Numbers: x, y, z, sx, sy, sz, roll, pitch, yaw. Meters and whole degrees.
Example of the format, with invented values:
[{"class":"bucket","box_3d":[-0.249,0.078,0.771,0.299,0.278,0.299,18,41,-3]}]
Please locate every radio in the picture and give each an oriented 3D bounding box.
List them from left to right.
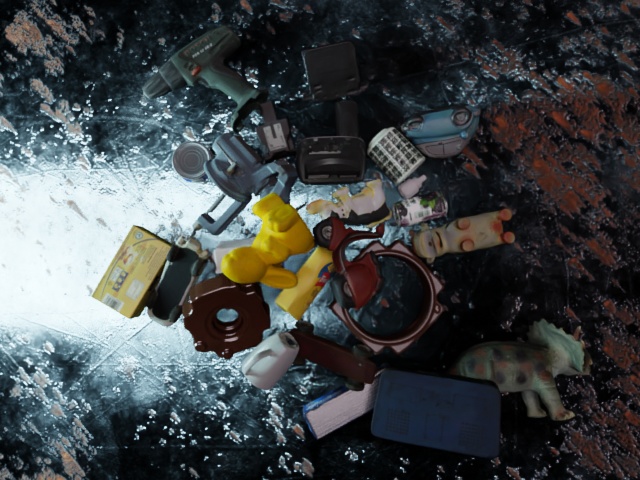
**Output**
[{"class":"radio","box_3d":[0.217,0.313,0.998,0.230,0.073,0.131,6,86,13]}]

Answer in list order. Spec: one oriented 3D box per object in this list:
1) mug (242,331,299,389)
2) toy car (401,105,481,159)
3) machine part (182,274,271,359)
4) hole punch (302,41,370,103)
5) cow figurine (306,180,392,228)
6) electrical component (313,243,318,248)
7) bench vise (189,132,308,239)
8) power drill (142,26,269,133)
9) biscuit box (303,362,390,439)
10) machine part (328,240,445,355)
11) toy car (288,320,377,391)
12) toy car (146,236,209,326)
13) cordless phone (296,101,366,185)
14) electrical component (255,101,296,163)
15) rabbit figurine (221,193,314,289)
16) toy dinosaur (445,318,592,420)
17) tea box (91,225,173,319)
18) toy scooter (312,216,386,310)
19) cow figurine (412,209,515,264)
[{"class":"mug","box_3d":[-0.100,0.229,1.057,0.107,0.109,0.081,-49,57,17]},{"class":"toy car","box_3d":[0.251,-0.218,1.103,0.162,0.109,0.102,-11,104,8]},{"class":"machine part","box_3d":[-0.183,0.151,1.065,0.179,0.056,0.179,-5,116,-10]},{"class":"hole punch","box_3d":[0.022,-0.355,1.128,0.142,0.092,0.115,-12,116,-3]},{"class":"cow figurine","box_3d":[0.060,-0.061,1.111,0.167,0.068,0.098,-18,94,1]},{"class":"electrical component","box_3d":[-0.002,-0.003,1.090,0.063,0.094,0.021,-32,93,2]},{"class":"bench vise","box_3d":[-0.164,-0.088,1.092,0.223,0.129,0.240,44,108,-7]},{"class":"power drill","box_3d":[-0.227,-0.321,1.127,0.207,0.086,0.232,43,85,10]},{"class":"biscuit box","box_3d":[0.065,0.323,1.087,0.203,0.059,0.063,-28,88,-2]},{"class":"machine part","box_3d":[0.134,0.114,1.088,0.201,0.087,0.201,-44,87,-1]},{"class":"toy car","box_3d":[0.022,0.228,1.069,0.202,0.053,0.089,16,98,26]},{"class":"toy car","box_3d":[-0.289,0.085,1.084,0.073,0.056,0.201,29,107,1]},{"class":"cordless phone","box_3d":[0.021,-0.209,1.121,0.147,0.088,0.184,-2,76,-3]},{"class":"electrical component","box_3d":[-0.099,-0.226,1.129,0.075,0.048,0.119,-20,86,-2]},{"class":"rabbit figurine","box_3d":[-0.103,0.019,1.000,0.173,0.162,0.122,-40,44,-14]},{"class":"toy dinosaur","box_3d":[0.358,0.263,1.067,0.405,0.131,0.192,-6,74,4]},{"class":"tea box","box_3d":[-0.377,0.064,1.102,0.098,0.068,0.169,31,86,1]},{"class":"toy scooter","box_3d":[0.074,0.034,1.015,0.135,0.075,0.183,-18,88,-12]},{"class":"cow figurine","box_3d":[0.277,-0.008,1.088,0.195,0.127,0.085,-13,87,-15]}]
